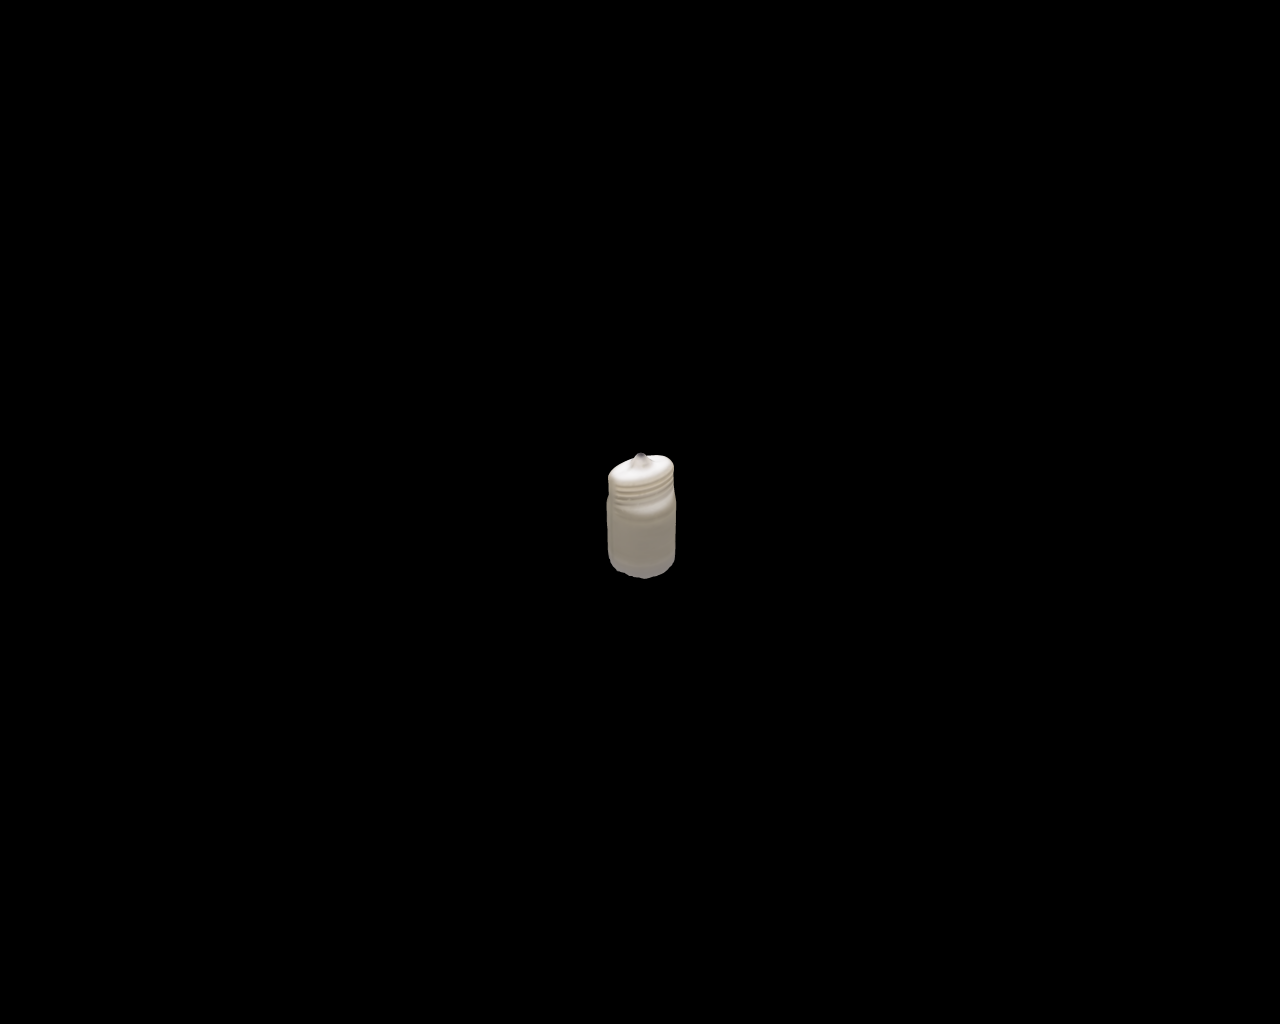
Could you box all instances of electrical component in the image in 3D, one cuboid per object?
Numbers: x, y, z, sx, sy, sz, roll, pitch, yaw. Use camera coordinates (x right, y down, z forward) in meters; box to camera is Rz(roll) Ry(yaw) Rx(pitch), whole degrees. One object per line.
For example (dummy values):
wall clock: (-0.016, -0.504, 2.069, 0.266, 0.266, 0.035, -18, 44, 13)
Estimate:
electrical component: (0.001, -0.003, 0.650, 0.043, 0.080, 0.043, 0, 36, 0)
